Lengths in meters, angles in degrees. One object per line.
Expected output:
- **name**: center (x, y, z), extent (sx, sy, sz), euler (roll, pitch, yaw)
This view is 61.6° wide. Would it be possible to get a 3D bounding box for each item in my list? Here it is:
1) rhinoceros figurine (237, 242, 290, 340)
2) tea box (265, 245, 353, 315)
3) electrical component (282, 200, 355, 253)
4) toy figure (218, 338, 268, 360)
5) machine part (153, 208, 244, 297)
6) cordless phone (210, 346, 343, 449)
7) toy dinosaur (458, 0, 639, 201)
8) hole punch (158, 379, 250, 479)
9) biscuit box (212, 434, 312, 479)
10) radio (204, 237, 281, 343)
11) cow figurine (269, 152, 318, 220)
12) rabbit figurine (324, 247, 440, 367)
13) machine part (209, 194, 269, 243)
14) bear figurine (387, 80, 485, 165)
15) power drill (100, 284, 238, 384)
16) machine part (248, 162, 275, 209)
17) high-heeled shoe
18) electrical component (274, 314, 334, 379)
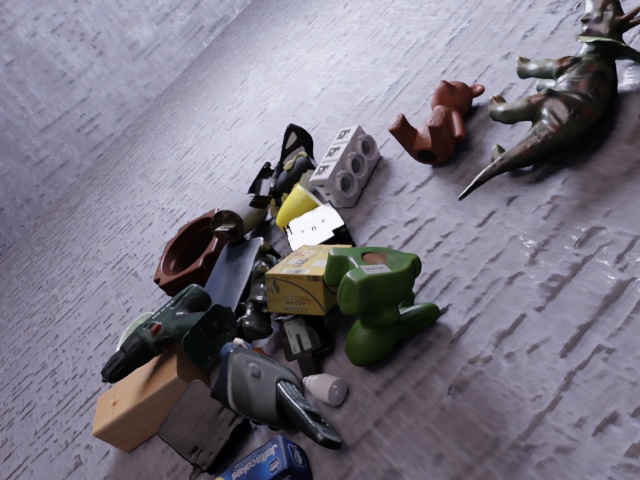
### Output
- **rhinoceros figurine**: center (-0.103, 0.091, 0.966), extent (0.112, 0.073, 0.190), euler (-48, 25, 34)
- **tea box**: center (-0.011, 0.060, 0.872), extent (0.098, 0.068, 0.169), euler (1, 14, 21)
- **electrical component**: center (-0.002, -0.003, 1.018), extent (0.115, 0.058, 0.134), euler (-29, 34, 3)
- **toy figure**: center (-0.123, 0.209, 0.924), extent (0.058, 0.064, 0.155), euler (-42, 30, -25)
- **machine part**: center (-0.278, 0.037, 1.254), extent (0.201, 0.087, 0.201), euler (-25, 39, 26)
- **cordless phone**: center (-0.061, 0.235, 0.756), extent (0.184, 0.146, 0.088), euler (22, 80, 55)
- **toy dinosaur**: center (0.378, -0.206, 0.824), extent (0.192, 0.131, 0.405), euler (10, 66, 51)
- **hole punch**: center (-0.180, 0.305, 0.874), extent (0.116, 0.092, 0.142), euler (30, 71, 24)
- **biscuit box**: center (-0.110, 0.355, 0.751), extent (0.203, 0.062, 0.059), euler (-38, 35, 9)
- **radio**: center (-0.169, 0.105, 1.079), extent (0.131, 0.073, 0.229), euler (-13, 45, 37)
- **cow figurine**: center (-0.066, -0.116, 1.191), extent (0.167, 0.098, 0.068), euler (-39, 36, 17)
- **rabbit figurine**: center (0.081, 0.098, 0.775), extent (0.159, 0.170, 0.121), euler (-8, 26, -24)
- **machine part**: center (-0.175, -0.050, 1.189), extent (0.079, 0.079, 0.243), euler (-30, 8, 20)
- **bear figurine**: center (0.226, -0.242, 1.005), extent (0.120, 0.131, 0.196), euler (8, 64, 39)
- **power drill**: center (-0.250, 0.172, 0.928), extent (0.207, 0.086, 0.232), euler (-10, 30, 49)
- **machine part**: center (-0.130, -0.116, 1.193), extent (0.084, 0.039, 0.139), euler (-49, 25, 24)
- **high-heeled shoe**: center (-0.112, -0.175, 1.260), extent (0.249, 0.145, 0.086), euler (-22, 38, 26)
- **electrical component**: center (-0.019, 0.168, 0.868), extent (0.075, 0.047, 0.119), euler (-30, 73, 23)
